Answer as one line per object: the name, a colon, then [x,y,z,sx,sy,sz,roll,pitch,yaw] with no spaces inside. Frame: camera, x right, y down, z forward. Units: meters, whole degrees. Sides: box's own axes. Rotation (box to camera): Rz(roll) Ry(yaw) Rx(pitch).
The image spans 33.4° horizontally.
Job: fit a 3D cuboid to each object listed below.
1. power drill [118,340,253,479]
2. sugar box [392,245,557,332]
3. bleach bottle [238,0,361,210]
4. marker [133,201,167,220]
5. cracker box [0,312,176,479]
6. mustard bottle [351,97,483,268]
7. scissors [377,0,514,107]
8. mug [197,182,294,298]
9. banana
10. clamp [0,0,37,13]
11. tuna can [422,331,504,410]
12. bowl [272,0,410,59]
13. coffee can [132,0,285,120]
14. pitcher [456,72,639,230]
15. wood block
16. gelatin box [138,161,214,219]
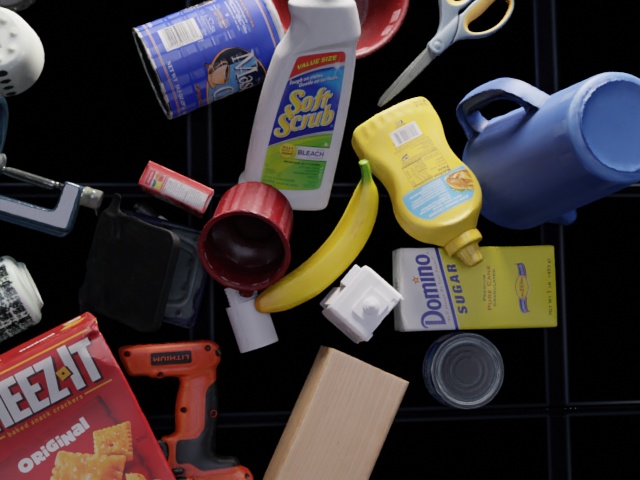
power drill: [-0.166,0.201,1.113,0.184,0.057,0.187,-5,89,-12]
sugar box: [0.170,0.053,1.179,0.176,0.048,0.093,-2,86,-10]
bleach bottle: [-0.019,-0.155,1.093,0.102,0.068,0.251,5,119,-10]
marker: [-0.151,-0.001,1.148,0.121,0.020,0.020,38,81,-4]
cracker box: [-0.243,0.201,1.015,0.164,0.072,0.213,-27,100,-16]
mustard bottle: [0.119,-0.055,1.151,0.096,0.058,0.192,-27,76,-13]
scissors: [0.127,-0.239,1.209,0.201,0.016,0.096,-31,89,-9]
mug: [-0.071,0.003,1.090,0.093,0.081,0.117,3,120,5]
banana: [0.007,0.009,1.143,0.069,0.037,0.197,40,81,-27]
clamp: [-0.313,-0.313,1.138,0.210,0.036,0.164,-26,89,-9]
tuna can: [0.158,0.144,1.176,0.086,0.034,0.086,1,86,-9]
bowl: [0.015,-0.270,1.174,0.162,0.055,0.162,1,86,-9]
coffee can: [-0.114,-0.199,1.126,0.140,0.103,0.103,-23,90,-9]
pitcher: [0.242,-0.098,1.100,0.149,0.243,0.145,1,82,-14]
wood block: [0.006,0.224,1.119,0.090,0.090,0.206,24,83,-6]
gelatin box: [-0.150,-0.051,1.116,0.073,0.089,0.030,25,85,-6]
